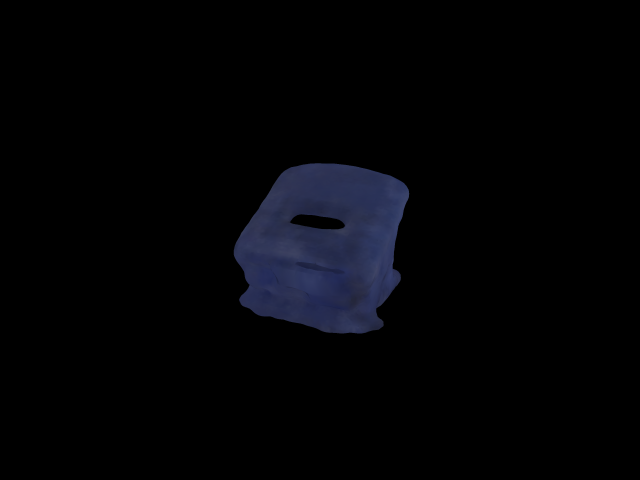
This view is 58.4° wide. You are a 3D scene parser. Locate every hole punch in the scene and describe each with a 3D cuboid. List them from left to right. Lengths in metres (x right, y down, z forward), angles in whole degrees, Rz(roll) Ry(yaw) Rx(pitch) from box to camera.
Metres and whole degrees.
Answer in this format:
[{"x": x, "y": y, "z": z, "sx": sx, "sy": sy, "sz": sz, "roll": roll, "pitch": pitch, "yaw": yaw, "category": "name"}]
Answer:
[{"x": 0.004, "y": 0.001, "z": 0.400, "sx": 0.108, "sy": 0.091, "sz": 0.101, "roll": 9, "pitch": 24, "yaw": 22, "category": "hole punch"}]
